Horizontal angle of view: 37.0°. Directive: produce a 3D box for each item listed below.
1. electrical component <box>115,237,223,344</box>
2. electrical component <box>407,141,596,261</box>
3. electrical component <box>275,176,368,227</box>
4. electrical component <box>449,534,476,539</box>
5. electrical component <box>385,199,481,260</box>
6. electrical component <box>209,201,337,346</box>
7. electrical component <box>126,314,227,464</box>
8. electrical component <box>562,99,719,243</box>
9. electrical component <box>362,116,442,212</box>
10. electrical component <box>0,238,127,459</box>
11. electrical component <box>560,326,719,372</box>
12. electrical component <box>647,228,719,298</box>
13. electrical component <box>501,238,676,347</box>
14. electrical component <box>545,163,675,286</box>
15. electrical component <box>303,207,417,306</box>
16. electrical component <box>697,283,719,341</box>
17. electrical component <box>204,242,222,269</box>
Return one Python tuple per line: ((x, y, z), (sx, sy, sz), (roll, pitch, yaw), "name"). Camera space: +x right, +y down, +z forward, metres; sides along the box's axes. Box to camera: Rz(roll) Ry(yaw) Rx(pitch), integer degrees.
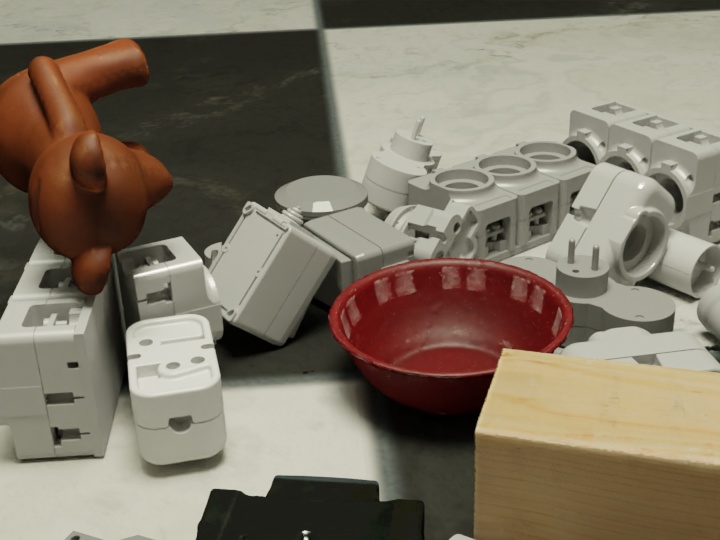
((-0.130, 0.029, 0.741), (0.056, 0.089, 0.050), (-14, 29, -23), "electrical component")
((0.126, -0.063, 0.941), (0.150, 0.061, 0.089), (-20, 32, -32), "electrical component")
((-0.033, -0.047, 0.932), (0.080, 0.051, 0.080), (-2, 26, 1), "electrical component")
((0.077, 0.160, 0.513), (0.081, 0.043, 0.043), (14, 30, 28), "electrical component")
((0.052, -0.020, 0.856), (0.057, 0.058, 0.078), (17, 70, 37), "electrical component")
((-0.063, -0.001, 0.788), (0.061, 0.096, 0.062), (31, 1, -41), "electrical component")
((-0.116, 0.077, 0.677), (0.054, 0.059, 0.095), (-7, 27, -11), "electrical component")
((0.250, -0.084, 0.943), (0.062, 0.089, 0.150), (-17, 30, -28), "electrical component")
((0.044, -0.106, 0.990), (0.052, 0.073, 0.138), (22, 21, 6), "electrical component")
((-0.196, 0.045, 0.712), (0.062, 0.089, 0.150), (-3, 26, -3), "electrical component")
((0.172, 0.073, 0.670), (0.095, 0.053, 0.059), (-6, 26, -8), "electrical component")
((0.240, -0.012, 0.849), (0.043, 0.043, 0.081), (-21, 32, -33), "electrical component")
((0.159, 0.013, 0.770), (0.138, 0.073, 0.052), (18, 33, 35), "electrical component")
((0.195, -0.027, 0.825), (0.054, 0.095, 0.059), (29, 0, -43), "electrical component")
((0.000, 0.000, 0.821), (0.061, 0.061, 0.096), (-18, 30, -28), "electrical component")
((0.265, 0.036, 0.756), (0.040, 0.040, 0.046), (-6, 33, -8), "electrical component")
((-0.102, 0.006, 0.835), (0.040, 0.046, 0.040), (-2, 26, 1), "electrical component")
